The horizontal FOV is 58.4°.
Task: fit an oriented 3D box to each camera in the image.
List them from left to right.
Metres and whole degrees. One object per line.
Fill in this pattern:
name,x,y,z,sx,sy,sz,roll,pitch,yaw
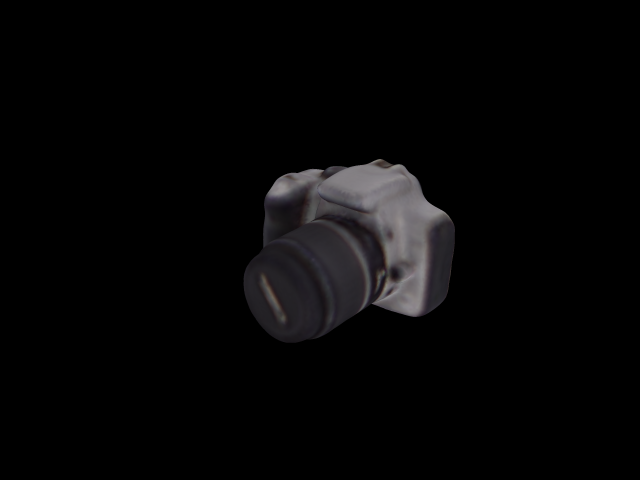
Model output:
camera,0.004,0.001,0.400,0.142,0.101,0.137,21,33,36
